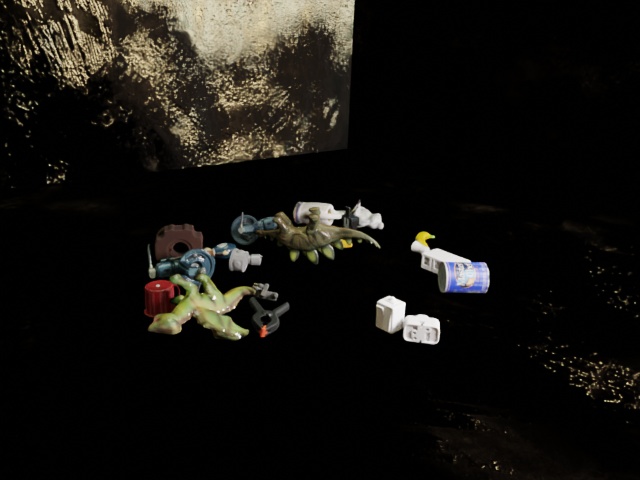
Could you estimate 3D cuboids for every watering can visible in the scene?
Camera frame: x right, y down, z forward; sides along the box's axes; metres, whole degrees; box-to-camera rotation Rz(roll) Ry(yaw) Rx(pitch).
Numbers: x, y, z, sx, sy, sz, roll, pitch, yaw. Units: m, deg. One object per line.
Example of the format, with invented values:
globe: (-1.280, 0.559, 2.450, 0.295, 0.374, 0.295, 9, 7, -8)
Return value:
watering can: (0.007, -0.119, 2.360, 0.224, 0.103, 0.349, 6, 6, 15)

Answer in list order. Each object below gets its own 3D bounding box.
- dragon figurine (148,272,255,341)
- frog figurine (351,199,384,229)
dragon figurine: (-0.289, 0.204, 1.436, 0.410, 0.120, 0.247, 3, 31, -43)
frog figurine: (0.208, -0.091, 2.328, 0.159, 0.122, 0.138, 39, 11, -2)
